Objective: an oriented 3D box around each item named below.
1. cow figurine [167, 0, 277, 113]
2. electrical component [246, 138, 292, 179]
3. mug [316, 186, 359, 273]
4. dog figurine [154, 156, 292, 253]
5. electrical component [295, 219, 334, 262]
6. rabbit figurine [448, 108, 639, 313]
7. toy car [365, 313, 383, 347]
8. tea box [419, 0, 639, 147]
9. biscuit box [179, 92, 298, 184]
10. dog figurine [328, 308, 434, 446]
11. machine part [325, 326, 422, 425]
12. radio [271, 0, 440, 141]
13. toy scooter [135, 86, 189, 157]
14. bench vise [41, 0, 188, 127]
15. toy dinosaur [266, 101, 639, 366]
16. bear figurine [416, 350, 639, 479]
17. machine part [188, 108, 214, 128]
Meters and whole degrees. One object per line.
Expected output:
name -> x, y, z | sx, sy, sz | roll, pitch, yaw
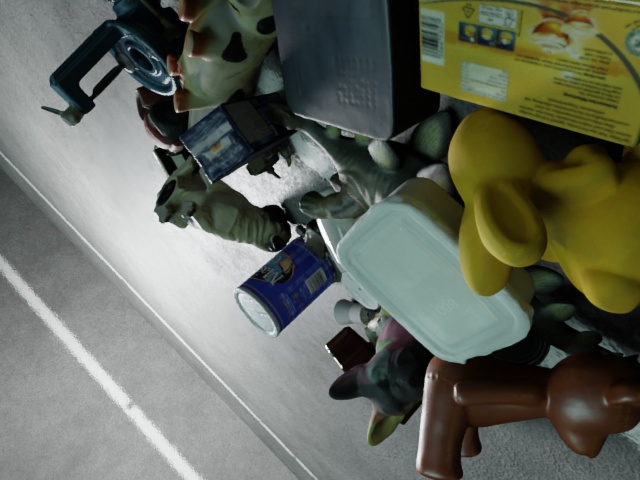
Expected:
cow figurine -> -0.080, -0.208, 0.550 | 0.195, 0.127, 0.085 | -43, 61, 58
electrical component -> -0.081, -0.125, 0.773 | 0.078, 0.045, 0.102 | 61, 152, 5
mug -> 0.034, -0.020, 0.711 | 0.107, 0.081, 0.109 | 63, 158, -3
dog figurine -> -0.158, -0.038, 0.886 | 0.190, 0.121, 0.173 | 35, 169, -38
electrical component -> -0.002, -0.003, 0.837 | 0.094, 0.021, 0.063 | 37, 150, 23
rabbit figurine -> 0.167, -0.027, 0.407 | 0.173, 0.162, 0.121 | 38, 161, 12
toy car -> 0.153, 0.191, 0.821 | 0.202, 0.056, 0.073 | 47, 153, 4
tea box -> 0.157, -0.142, 0.374 | 0.170, 0.068, 0.098 | 28, 147, 32
biscuit box -> -0.082, -0.125, 0.620 | 0.063, 0.203, 0.059 | -33, 99, 20
dog figurine -> 0.099, 0.147, 0.669 | 0.108, 0.219, 0.191 | 53, 152, -2
machine part -> 0.089, 0.215, 0.872 | 0.179, 0.056, 0.179 | 44, 180, 0
radio -> 0.025, -0.207, 0.440 | 0.131, 0.073, 0.229 | 22, 132, 38
toy scooter -> -0.255, -0.204, 0.869 | 0.184, 0.075, 0.135 | 65, 155, 19
bench vise -> -0.259, -0.252, 0.679 | 0.129, 0.240, 0.223 | 16, 154, 41
toy dinosaur -> 0.134, -0.002, 0.554 | 0.471, 0.105, 0.198 | 39, 148, -2
bear figurine -> 0.200, 0.162, 0.500 | 0.196, 0.120, 0.131 | 3, 89, 26
machine part -> -0.139, -0.190, 0.738 | 0.079, 0.079, 0.243 | 45, 153, 7
